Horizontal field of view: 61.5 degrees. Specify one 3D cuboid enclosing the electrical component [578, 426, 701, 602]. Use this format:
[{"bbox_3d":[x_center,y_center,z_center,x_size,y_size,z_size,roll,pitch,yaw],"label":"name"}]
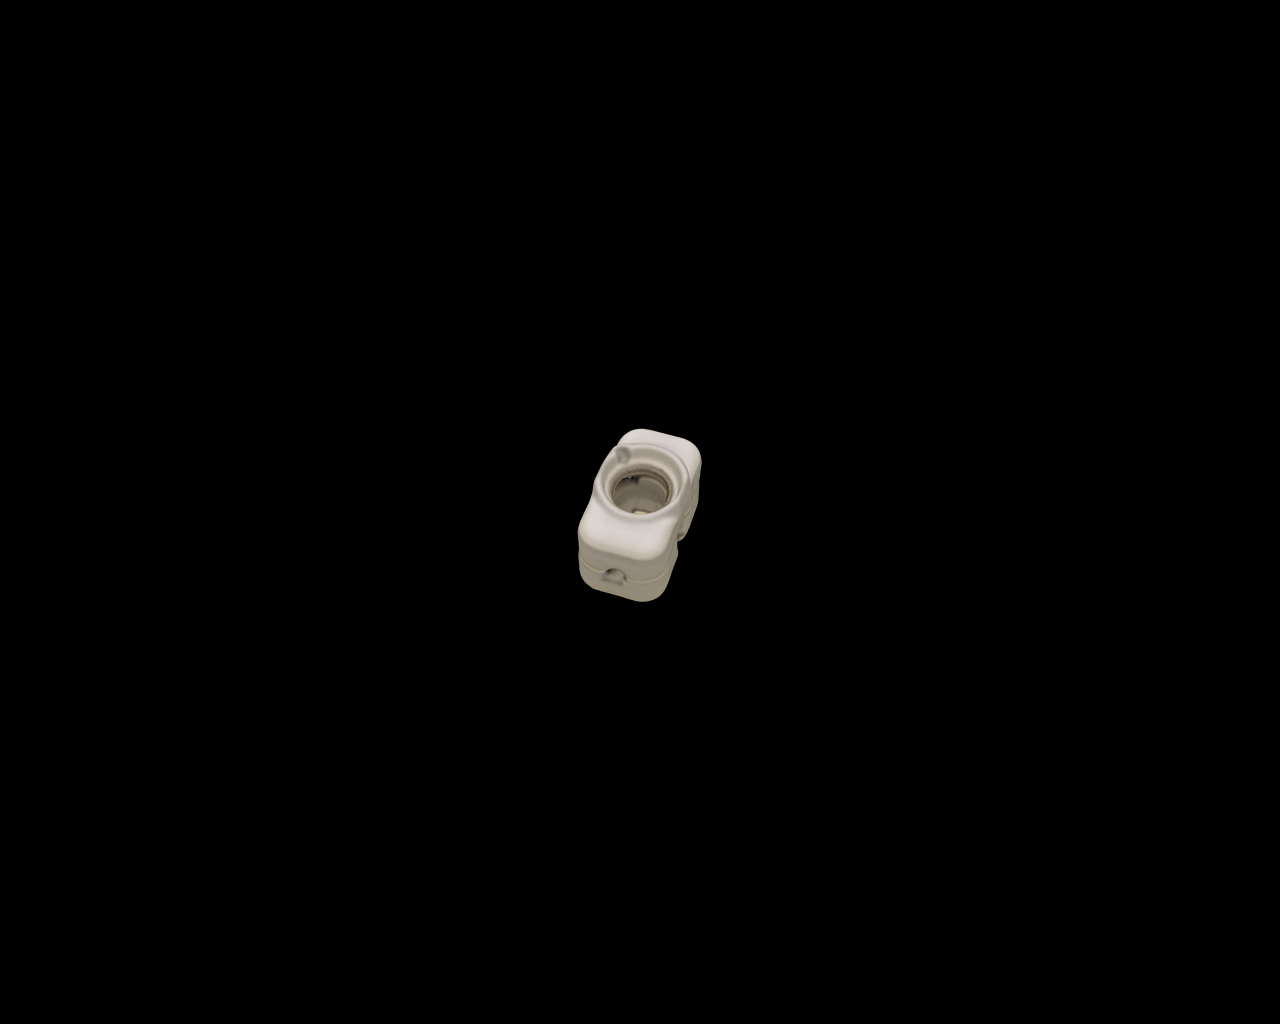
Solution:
[{"bbox_3d":[0.001,-0.003,0.650,0.054,0.095,0.059,15,-36,11],"label":"electrical component"}]
